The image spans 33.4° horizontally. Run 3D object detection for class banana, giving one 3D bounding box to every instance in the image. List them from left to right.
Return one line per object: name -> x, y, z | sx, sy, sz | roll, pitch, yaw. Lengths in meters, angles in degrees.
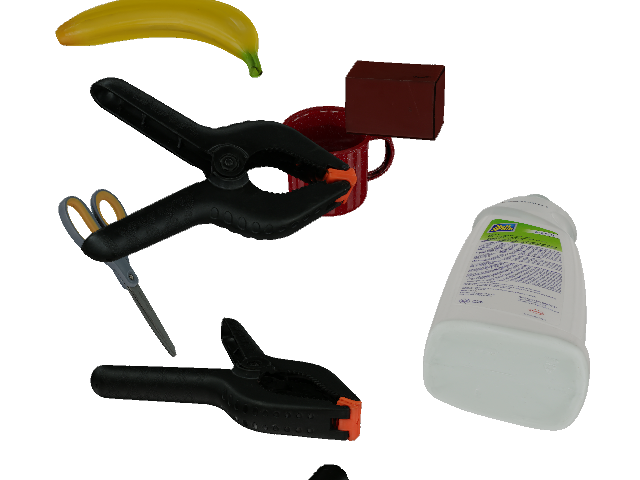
banana -> -0.135, -0.188, 0.940 | 0.198, 0.037, 0.069 | 10, 47, 16

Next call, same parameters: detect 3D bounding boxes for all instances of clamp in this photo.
clamp -> -0.066, -0.049, 0.658 | 0.171, 0.120, 0.039 | -4, -17, -19
clamp -> -0.052, 0.109, 0.846 | 0.210, 0.036, 0.164 | 11, 19, 28

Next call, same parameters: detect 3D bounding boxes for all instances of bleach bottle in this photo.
bleach bottle -> 0.143, 0.029, 0.740 | 0.103, 0.068, 0.250 | 12, 28, 13

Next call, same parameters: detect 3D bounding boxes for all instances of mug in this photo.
mug -> 0.019, -0.081, 1.084 | 0.117, 0.081, 0.093 | -12, 38, -13

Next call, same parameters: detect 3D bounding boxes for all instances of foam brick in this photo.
foam brick -> 0.063, -0.118, 0.898 | 0.078, 0.051, 0.053 | 6, 26, 14

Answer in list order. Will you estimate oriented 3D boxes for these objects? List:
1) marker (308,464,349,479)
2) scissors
marker -> -0.021, 0.130, 0.465 | 0.020, 0.020, 0.120 | 0, 17, 32
scissors -> -0.205, 0.025, 1.153 | 0.016, 0.201, 0.096 | -27, 21, 32
